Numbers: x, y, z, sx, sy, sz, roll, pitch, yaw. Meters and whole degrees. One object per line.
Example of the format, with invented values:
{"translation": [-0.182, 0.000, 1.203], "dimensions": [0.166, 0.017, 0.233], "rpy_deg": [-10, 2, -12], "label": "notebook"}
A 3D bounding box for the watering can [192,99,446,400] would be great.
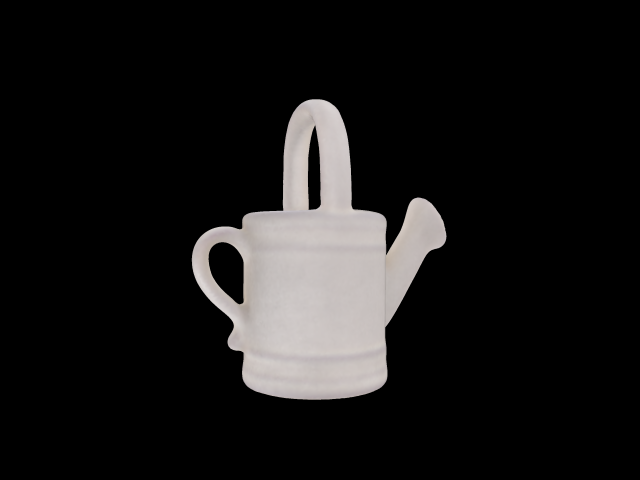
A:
{"translation": [0.003, 0.001, 0.402], "dimensions": [0.173, 0.194, 0.100], "rpy_deg": [0, 0, -40], "label": "watering can"}
